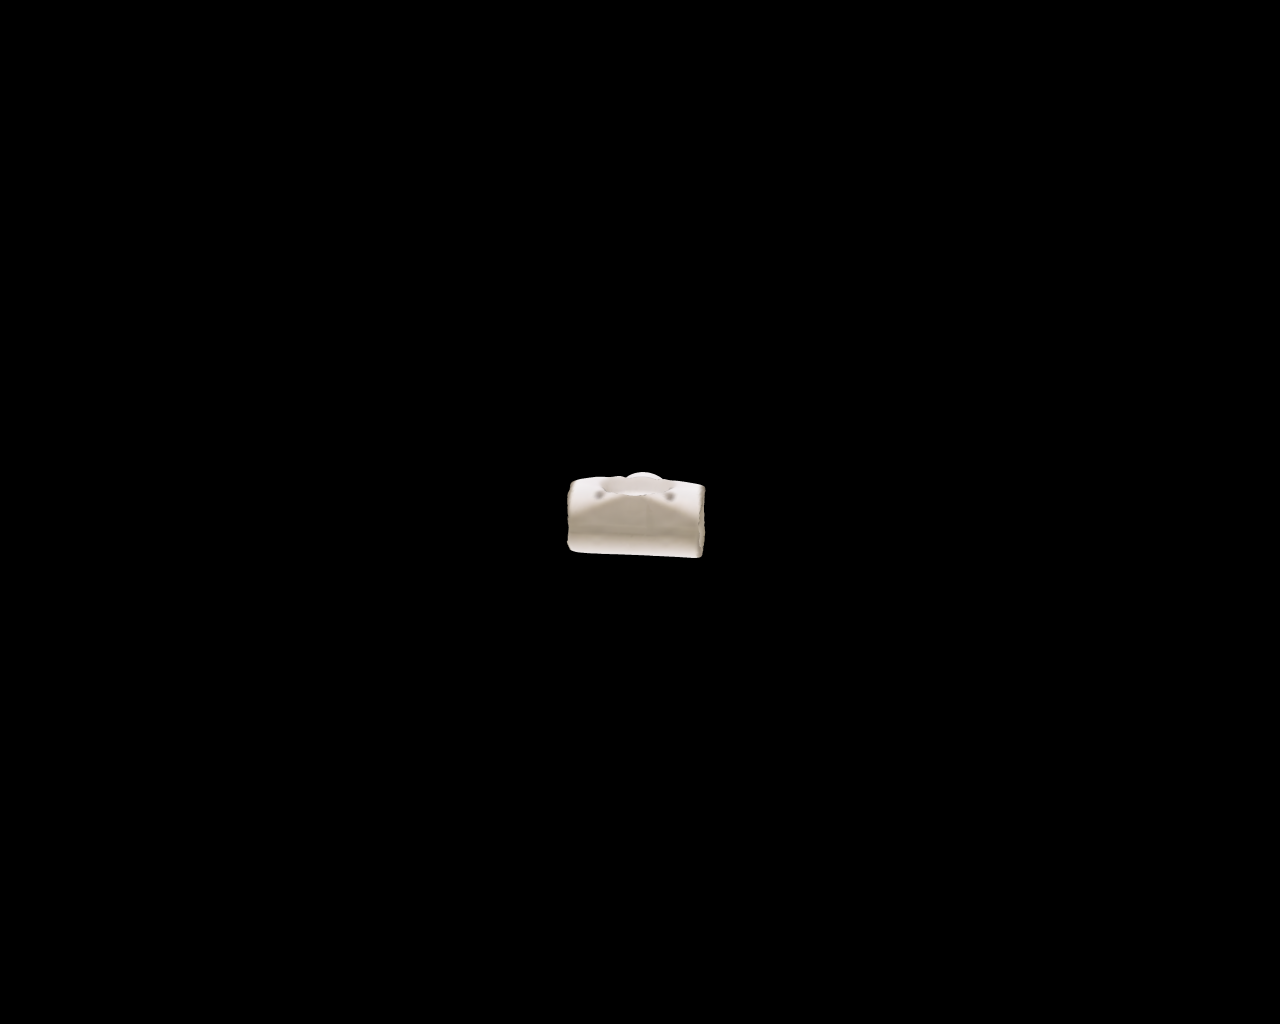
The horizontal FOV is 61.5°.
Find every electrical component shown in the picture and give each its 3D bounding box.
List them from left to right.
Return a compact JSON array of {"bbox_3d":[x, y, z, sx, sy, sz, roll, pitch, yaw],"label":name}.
[{"bbox_3d":[0.001,-0.003,0.650,0.077,0.044,0.079,3,20,7],"label":"electrical component"}]
